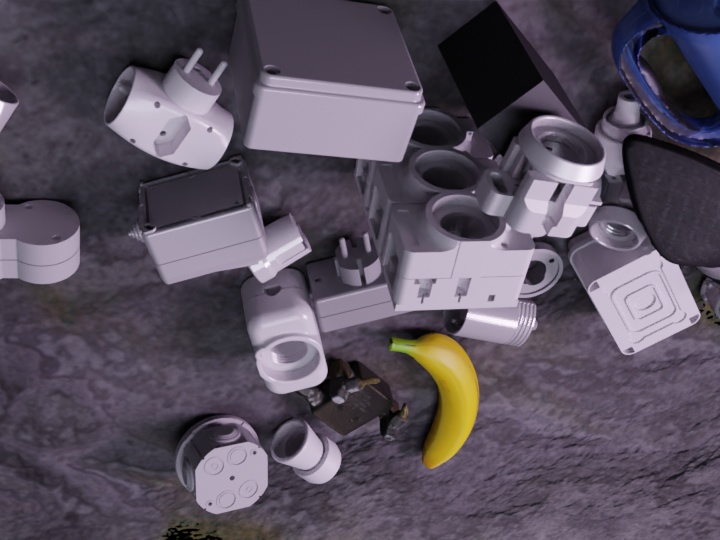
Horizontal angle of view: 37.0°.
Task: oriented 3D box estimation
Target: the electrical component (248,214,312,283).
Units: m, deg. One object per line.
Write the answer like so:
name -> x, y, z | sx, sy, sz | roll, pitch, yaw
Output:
electrical component -> -0.066, -0.018, 0.834 | 0.046, 0.040, 0.040 | -29, 132, 4

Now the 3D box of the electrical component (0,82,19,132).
electrical component -> -0.276, -0.100, 0.696 | 0.079, 0.044, 0.077 | 34, 103, -15

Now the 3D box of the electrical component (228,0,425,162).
electrical component -> -0.025, -0.126, 0.697 | 0.109, 0.108, 0.056 | 3, 133, -18

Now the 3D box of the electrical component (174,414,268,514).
electrical component -> -0.124, 0.176, 0.972 | 0.080, 0.051, 0.080 | -10, 113, -23

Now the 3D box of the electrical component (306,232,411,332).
electrical component -> 0.000, 0.000, 0.861 | 0.083, 0.047, 0.075 | -14, 133, -3

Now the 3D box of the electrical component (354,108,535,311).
electrical component -> 0.056, -0.047, 0.762 | 0.089, 0.150, 0.061 | -1, 133, -14

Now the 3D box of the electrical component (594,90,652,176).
electrical component -> 0.201, -0.106, 0.820 | 0.043, 0.043, 0.062 | -7, 132, -8

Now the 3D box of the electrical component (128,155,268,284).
electrical component -> -0.120, -0.032, 0.790 | 0.096, 0.061, 0.061 | -15, 134, -1

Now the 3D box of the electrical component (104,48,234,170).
electrical component -> -0.120, -0.115, 0.726 | 0.077, 0.043, 0.079 | 23, 122, -31

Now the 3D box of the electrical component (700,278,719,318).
electrical component -> 0.340, 0.030, 0.967 | 0.048, 0.062, 0.048 | -7, 132, -8

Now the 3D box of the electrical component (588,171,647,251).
electrical component -> 0.210, -0.050, 0.858 | 0.048, 0.055, 0.066 | 1, 147, 39

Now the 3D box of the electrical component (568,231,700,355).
electrical component -> 0.235, 0.009, 0.925 | 0.078, 0.057, 0.113 | -28, 132, 11

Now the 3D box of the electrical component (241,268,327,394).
electrical component -> -0.061, 0.054, 0.886 | 0.054, 0.059, 0.095 | -14, 133, -2

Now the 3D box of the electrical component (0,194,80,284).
electrical component -> -0.268, -0.034, 0.756 | 0.138, 0.052, 0.073 | 0, 131, -14

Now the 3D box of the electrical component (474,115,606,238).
electrical component -> 0.121, -0.061, 0.685 | 0.078, 0.058, 0.057 | 6, 132, -20

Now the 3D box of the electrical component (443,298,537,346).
electrical component -> 0.118, 0.041, 0.932 | 0.081, 0.043, 0.043 | 11, 128, -24

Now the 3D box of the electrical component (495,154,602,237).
electrical component -> 0.139, -0.053, 0.851 | 0.077, 0.044, 0.079 | 5, 130, -19

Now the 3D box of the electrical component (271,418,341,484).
electrical component -> -0.050, 0.170, 1.005 | 0.045, 0.045, 0.055 | -34, 131, 16
